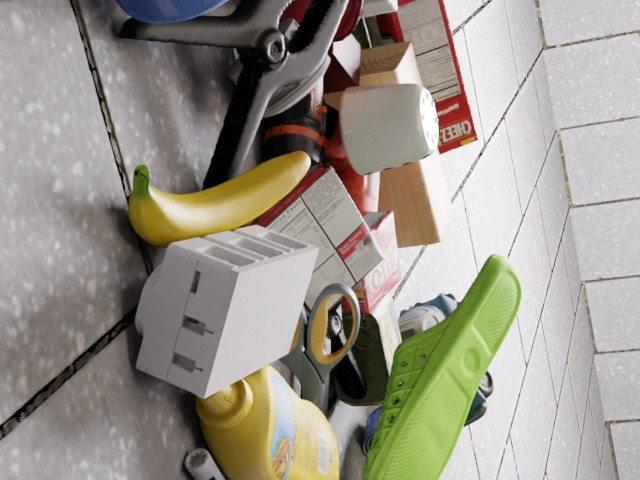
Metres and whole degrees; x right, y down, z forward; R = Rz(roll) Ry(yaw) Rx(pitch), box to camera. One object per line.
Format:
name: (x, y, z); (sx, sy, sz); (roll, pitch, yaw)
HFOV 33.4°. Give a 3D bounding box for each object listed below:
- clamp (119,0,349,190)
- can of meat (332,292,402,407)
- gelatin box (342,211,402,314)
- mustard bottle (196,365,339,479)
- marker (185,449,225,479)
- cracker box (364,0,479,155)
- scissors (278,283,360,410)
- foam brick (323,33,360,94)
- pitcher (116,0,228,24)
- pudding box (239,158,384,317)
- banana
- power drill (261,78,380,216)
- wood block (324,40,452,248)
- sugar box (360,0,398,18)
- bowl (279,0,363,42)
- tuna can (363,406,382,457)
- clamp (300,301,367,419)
clamp: (-0.053, -0.151, 0.812); (0.209, 0.036, 0.164); (-50, 135, -20)
can of meat: (0.047, 0.104, 1.079); (0.083, 0.057, 0.102); (-48, 129, -66)
gelatin box: (0.047, 0.020, 1.016); (0.089, 0.030, 0.073); (-38, 124, -57)
mustard bottle: (-0.043, 0.147, 0.817); (0.191, 0.058, 0.096); (53, 33, -54)
marker: (-0.068, 0.198, 0.790); (0.020, 0.020, 0.121); (-75, 150, -45)
cracker box: (0.110, -0.224, 1.250); (0.164, 0.072, 0.213); (-119, -171, -65)
scissors: (-0.023, 0.124, 0.915); (0.016, 0.096, 0.202); (-78, -175, -70)
foam brick: (0.004, -0.187, 1.069); (0.078, 0.051, 0.053); (42, 45, -60)
pitcher: (-0.123, -0.247, 0.645); (0.149, 0.145, 0.242); (-47, 140, -19)
pudding box: (-0.006, 0.001, 0.912); (0.090, 0.039, 0.113); (-42, 122, -15)
banana: (-0.076, -0.028, 0.769); (0.037, 0.070, 0.197); (52, 30, 14)
power drill: (0.002, -0.076, 1.018); (0.187, 0.057, 0.184); (46, 45, -60)
wood block: (0.075, -0.100, 1.174); (0.090, 0.091, 0.206); (-63, 141, -56)
sugar box: (0.028, -0.319, 1.119); (0.048, 0.093, 0.176); (18, 67, -69)
bowl: (-0.025, -0.247, 0.938); (0.162, 0.055, 0.162); (49, -30, 41)
tuna can: (0.089, 0.207, 1.112); (0.033, 0.086, 0.086); (-78, 152, -44)
clamp: (0.005, 0.085, 0.996); (0.120, 0.039, 0.171); (7, 76, -70)
